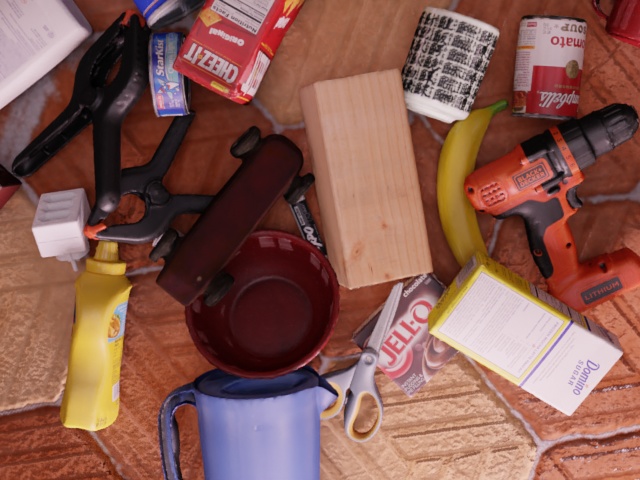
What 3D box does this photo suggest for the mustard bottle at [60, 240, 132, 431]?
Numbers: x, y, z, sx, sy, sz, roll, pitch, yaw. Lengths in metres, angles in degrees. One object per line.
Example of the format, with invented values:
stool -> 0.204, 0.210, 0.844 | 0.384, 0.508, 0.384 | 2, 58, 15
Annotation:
mustard bottle -> -0.230, 0.094, 1.112 | 0.058, 0.096, 0.192 | 8, 96, 2

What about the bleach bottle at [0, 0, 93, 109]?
bleach bottle -> -0.362, -0.177, 1.103 | 0.251, 0.068, 0.102 | -35, 94, 7

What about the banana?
banana -> 0.156, -0.052, 1.119 | 0.069, 0.037, 0.198 | 5, 96, 1

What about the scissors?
scissors -> 0.033, 0.125, 1.119 | 0.096, 0.016, 0.202 | 8, 117, 11

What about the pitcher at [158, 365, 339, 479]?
pitcher -> -0.071, 0.255, 1.115 | 0.144, 0.149, 0.243 | -11, 102, -42

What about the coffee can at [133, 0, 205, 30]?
coffee can -> -0.165, -0.297, 1.066 | 0.103, 0.103, 0.140 | -32, 95, 4

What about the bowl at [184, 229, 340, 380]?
bowl -> -0.056, 0.072, 1.110 | 0.162, 0.055, 0.162 | -3, 69, 8

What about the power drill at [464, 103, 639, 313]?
power drill -> 0.264, -0.029, 1.085 | 0.184, 0.057, 0.187 | -26, 107, 14

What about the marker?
marker -> -0.007, 0.001, 1.137 | 0.020, 0.020, 0.121 | -22, 96, 3

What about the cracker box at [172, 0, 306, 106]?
cracker box -> -0.053, -0.240, 1.040 | 0.072, 0.164, 0.214 | 29, 95, 0

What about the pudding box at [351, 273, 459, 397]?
pudding box -> 0.102, 0.096, 1.135 | 0.090, 0.039, 0.113 | 44, 95, -4

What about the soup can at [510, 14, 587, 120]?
soup can -> 0.234, -0.175, 1.089 | 0.068, 0.068, 0.102 | 5, 96, 0

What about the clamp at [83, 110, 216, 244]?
clamp -> -0.161, -0.042, 1.105 | 0.171, 0.039, 0.120 | -42, 92, -17

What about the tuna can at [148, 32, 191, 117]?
tuna can -> -0.152, -0.169, 1.088 | 0.033, 0.086, 0.086 | -3, 96, -1

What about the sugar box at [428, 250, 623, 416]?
sugar box -> 0.208, 0.095, 1.086 | 0.176, 0.048, 0.093 | 31, 111, -10

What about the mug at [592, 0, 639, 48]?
mug -> 0.329, -0.239, 1.078 | 0.117, 0.093, 0.081 | 26, 102, 29

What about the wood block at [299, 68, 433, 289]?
wood block -> 0.045, -0.063, 1.086 | 0.090, 0.091, 0.206 | -11, 96, -11

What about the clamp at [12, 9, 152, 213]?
clamp -> -0.220, -0.132, 1.087 | 0.165, 0.036, 0.210 | 28, 90, 37

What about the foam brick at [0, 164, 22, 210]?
foam brick -> -0.353, -0.055, 1.108 | 0.053, 0.078, 0.051 | 40, 94, -5
